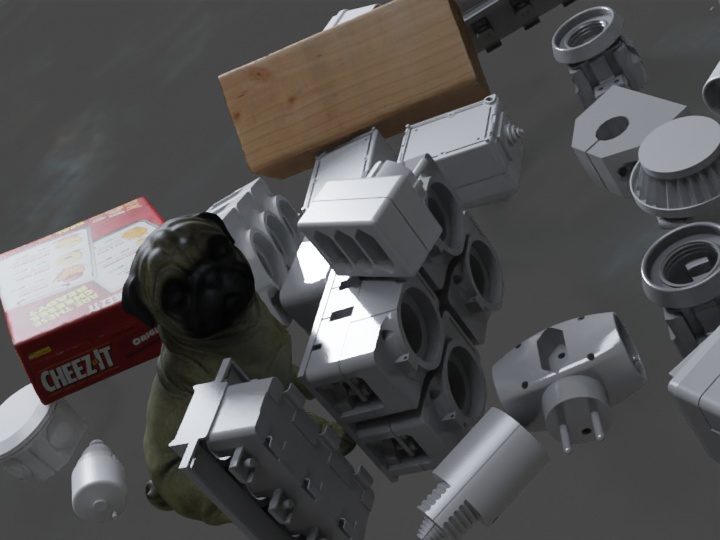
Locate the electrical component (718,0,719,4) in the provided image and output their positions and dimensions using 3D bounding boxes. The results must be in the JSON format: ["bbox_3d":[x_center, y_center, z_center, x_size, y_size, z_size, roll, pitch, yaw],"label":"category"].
[{"bbox_3d":[0.313,-0.214,0.756,0.121,0.063,0.078,-16,38,32],"label":"electrical component"}]

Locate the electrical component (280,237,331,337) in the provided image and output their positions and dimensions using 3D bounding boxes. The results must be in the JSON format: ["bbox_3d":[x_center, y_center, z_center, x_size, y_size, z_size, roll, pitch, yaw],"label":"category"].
[{"bbox_3d":[0.000,0.000,0.784,0.057,0.078,0.113,-16,38,37],"label":"electrical component"}]

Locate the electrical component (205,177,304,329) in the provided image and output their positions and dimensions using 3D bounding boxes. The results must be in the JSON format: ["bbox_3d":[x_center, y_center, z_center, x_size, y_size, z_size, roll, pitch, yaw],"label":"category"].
[{"bbox_3d":[-0.085,-0.008,0.827,0.062,0.089,0.150,-29,12,14],"label":"electrical component"}]

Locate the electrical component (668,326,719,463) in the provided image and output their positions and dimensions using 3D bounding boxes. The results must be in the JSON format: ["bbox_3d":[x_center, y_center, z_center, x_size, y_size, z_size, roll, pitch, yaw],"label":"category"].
[{"bbox_3d":[0.205,0.050,0.524,0.096,0.061,0.061,-45,32,-11],"label":"electrical component"}]

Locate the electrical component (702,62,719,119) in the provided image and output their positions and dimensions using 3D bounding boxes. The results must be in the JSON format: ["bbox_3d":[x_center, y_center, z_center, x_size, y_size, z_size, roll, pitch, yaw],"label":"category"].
[{"bbox_3d":[0.279,-0.137,0.709,0.079,0.044,0.077,7,53,50],"label":"electrical component"}]

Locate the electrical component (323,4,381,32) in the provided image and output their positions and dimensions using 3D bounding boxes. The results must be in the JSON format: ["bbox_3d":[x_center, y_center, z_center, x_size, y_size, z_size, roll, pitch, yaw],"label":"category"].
[{"bbox_3d":[-0.008,-0.194,1.046,0.057,0.078,0.113,-2,46,41],"label":"electrical component"}]

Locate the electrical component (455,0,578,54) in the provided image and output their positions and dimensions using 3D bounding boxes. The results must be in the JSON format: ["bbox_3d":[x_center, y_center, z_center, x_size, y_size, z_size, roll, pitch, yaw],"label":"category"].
[{"bbox_3d":[0.141,-0.257,0.988,0.121,0.063,0.078,-29,32,15],"label":"electrical component"}]

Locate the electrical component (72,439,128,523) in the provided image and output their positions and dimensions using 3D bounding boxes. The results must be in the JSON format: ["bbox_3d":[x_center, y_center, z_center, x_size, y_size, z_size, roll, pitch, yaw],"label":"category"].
[{"bbox_3d":[-0.199,0.157,0.820,0.040,0.040,0.078,-35,31,5],"label":"electrical component"}]

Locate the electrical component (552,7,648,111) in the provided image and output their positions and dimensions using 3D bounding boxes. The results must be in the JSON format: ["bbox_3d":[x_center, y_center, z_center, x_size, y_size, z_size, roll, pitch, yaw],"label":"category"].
[{"bbox_3d":[0.184,-0.164,0.830,0.058,0.057,0.078,-25,34,21],"label":"electrical component"}]

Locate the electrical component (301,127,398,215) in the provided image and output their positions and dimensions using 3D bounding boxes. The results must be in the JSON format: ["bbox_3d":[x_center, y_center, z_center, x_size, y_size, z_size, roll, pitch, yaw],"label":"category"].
[{"bbox_3d":[-0.002,-0.058,0.877,0.062,0.061,0.096,-21,35,26],"label":"electrical component"}]

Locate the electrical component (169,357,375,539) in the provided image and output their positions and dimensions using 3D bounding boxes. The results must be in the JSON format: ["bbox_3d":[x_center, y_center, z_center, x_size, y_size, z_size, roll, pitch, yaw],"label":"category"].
[{"bbox_3d":[-0.047,0.118,0.636,0.063,0.121,0.078,-14,39,30],"label":"electrical component"}]

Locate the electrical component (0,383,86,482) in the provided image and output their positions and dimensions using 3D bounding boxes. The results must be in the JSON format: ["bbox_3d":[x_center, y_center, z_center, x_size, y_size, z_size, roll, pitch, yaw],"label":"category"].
[{"bbox_3d":[-0.278,0.138,0.916,0.080,0.051,0.080,-26,33,19],"label":"electrical component"}]

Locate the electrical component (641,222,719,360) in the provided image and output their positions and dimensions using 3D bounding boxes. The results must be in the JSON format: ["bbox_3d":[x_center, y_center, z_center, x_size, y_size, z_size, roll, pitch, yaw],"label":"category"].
[{"bbox_3d":[0.191,0.011,0.594,0.058,0.057,0.078,-23,34,24],"label":"electrical component"}]

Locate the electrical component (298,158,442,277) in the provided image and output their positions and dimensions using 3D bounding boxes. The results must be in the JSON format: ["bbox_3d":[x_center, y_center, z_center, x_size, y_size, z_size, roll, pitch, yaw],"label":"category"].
[{"bbox_3d":[0.015,-0.039,0.642,0.066,0.047,0.076,1,48,46],"label":"electrical component"}]

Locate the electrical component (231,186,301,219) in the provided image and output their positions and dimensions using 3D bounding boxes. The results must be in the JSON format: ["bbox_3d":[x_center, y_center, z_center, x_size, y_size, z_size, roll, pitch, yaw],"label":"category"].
[{"bbox_3d":[-0.092,-0.037,0.946,0.078,0.057,0.058,-16,38,32],"label":"electrical component"}]

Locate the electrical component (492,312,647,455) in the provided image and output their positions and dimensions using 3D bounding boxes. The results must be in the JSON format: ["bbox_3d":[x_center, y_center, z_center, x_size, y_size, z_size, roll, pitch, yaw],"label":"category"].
[{"bbox_3d":[0.120,0.070,0.603,0.077,0.043,0.079,-26,33,19],"label":"electrical component"}]

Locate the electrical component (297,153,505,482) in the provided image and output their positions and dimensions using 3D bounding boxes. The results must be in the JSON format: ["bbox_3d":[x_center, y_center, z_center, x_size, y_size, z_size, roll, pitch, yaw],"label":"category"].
[{"bbox_3d":[0.035,0.024,0.689,0.060,0.105,0.186,-17,37,30],"label":"electrical component"}]

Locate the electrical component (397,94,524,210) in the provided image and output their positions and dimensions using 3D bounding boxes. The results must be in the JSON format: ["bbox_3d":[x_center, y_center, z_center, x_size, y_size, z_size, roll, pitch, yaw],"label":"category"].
[{"bbox_3d":[0.084,-0.084,0.822,0.096,0.061,0.061,-16,37,27],"label":"electrical component"}]

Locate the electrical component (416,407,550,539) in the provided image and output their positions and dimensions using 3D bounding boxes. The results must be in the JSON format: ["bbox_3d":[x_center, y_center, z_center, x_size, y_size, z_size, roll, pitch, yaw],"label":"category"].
[{"bbox_3d":[0.062,0.120,0.597,0.081,0.043,0.043,-45,32,-11],"label":"electrical component"}]
